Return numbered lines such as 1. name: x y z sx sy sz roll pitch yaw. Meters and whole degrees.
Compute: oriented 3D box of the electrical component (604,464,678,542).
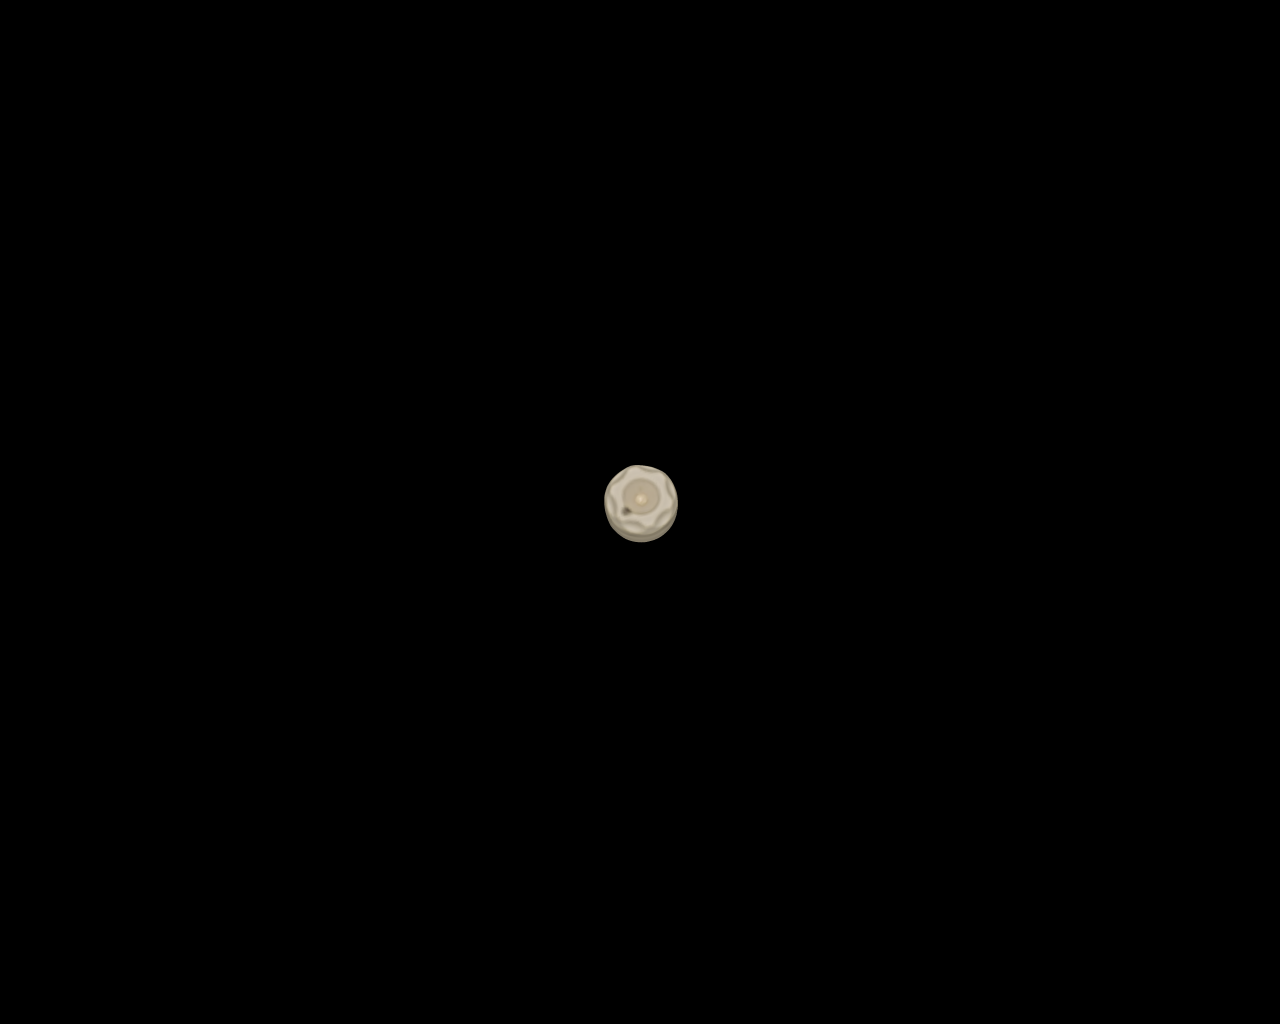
1. electrical component: 0.001 -0.003 0.650 0.043 0.043 0.062 0 -13 0
